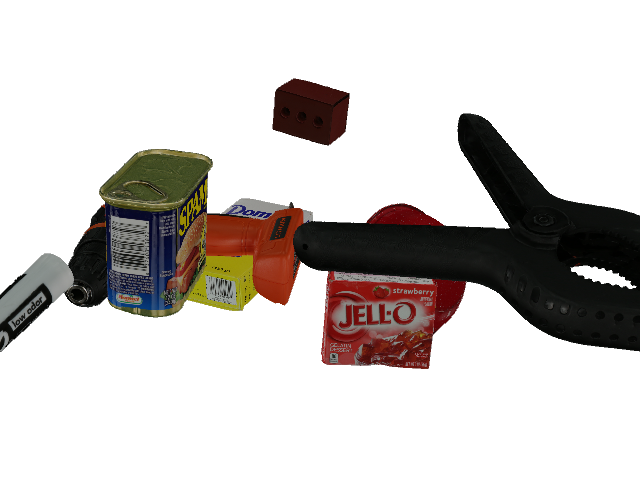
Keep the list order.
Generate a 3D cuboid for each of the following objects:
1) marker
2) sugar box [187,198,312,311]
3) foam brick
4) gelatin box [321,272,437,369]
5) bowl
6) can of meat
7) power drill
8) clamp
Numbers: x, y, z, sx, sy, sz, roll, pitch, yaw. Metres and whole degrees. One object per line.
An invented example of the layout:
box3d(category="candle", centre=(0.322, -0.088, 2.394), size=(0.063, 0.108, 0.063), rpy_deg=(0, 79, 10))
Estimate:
box3d(category="marker", centre=(-0.148, 0.048, 0.443), size=(0.020, 0.020, 0.121), rpy_deg=(0, 36, 38))
box3d(category="sugar box", centre=(-0.085, 0.010, 1.134), size=(0.093, 0.048, 0.176), rpy_deg=(12, 31, 20))
box3d(category="foam brick", centre=(-0.012, -0.153, 1.267), size=(0.078, 0.053, 0.051), rpy_deg=(18, 31, 20))
box3d(category="gelatin box", centre=(0.047, 0.065, 0.870), size=(0.089, 0.073, 0.030), rpy_deg=(3, 15, -3))
box3d(category="bowl", centre=(0.113, 0.036, 1.190), size=(0.161, 0.162, 0.055), rpy_deg=(0, -6, -42))
box3d(category="can of meat", centre=(-0.111, -0.006, 0.732), size=(0.057, 0.084, 0.102), rpy_deg=(7, 24, 7))
box3d(category="power drill", centre=(-0.114, 0.010, 0.926), size=(0.187, 0.057, 0.184), rpy_deg=(7, 29, 6))
box3d(category="clamp", centre=(0.102, 0.006, 0.545), size=(0.164, 0.036, 0.210), rpy_deg=(-30, 46, -32))
